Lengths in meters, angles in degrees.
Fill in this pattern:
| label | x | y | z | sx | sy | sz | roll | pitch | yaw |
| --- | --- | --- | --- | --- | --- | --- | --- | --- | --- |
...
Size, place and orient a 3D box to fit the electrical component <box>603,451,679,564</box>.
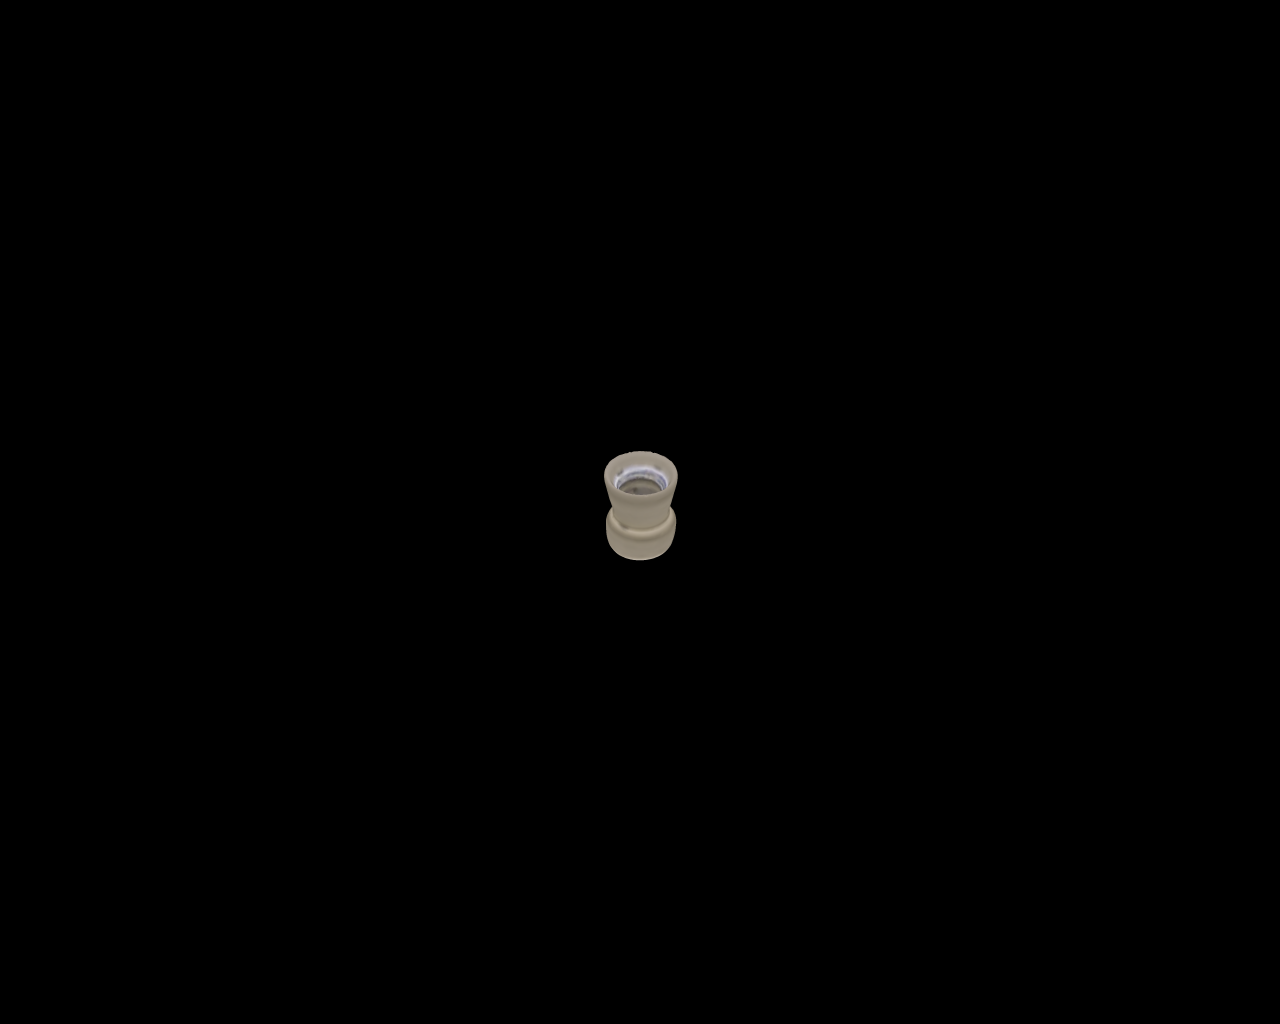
| label | x | y | z | sx | sy | sz | roll | pitch | yaw |
| --- | --- | --- | --- | --- | --- | --- | --- | --- | --- |
| electrical component | 0.001 | -0.003 | 0.650 | 0.045 | 0.055 | 0.045 | 0 | 40 | 0 |
